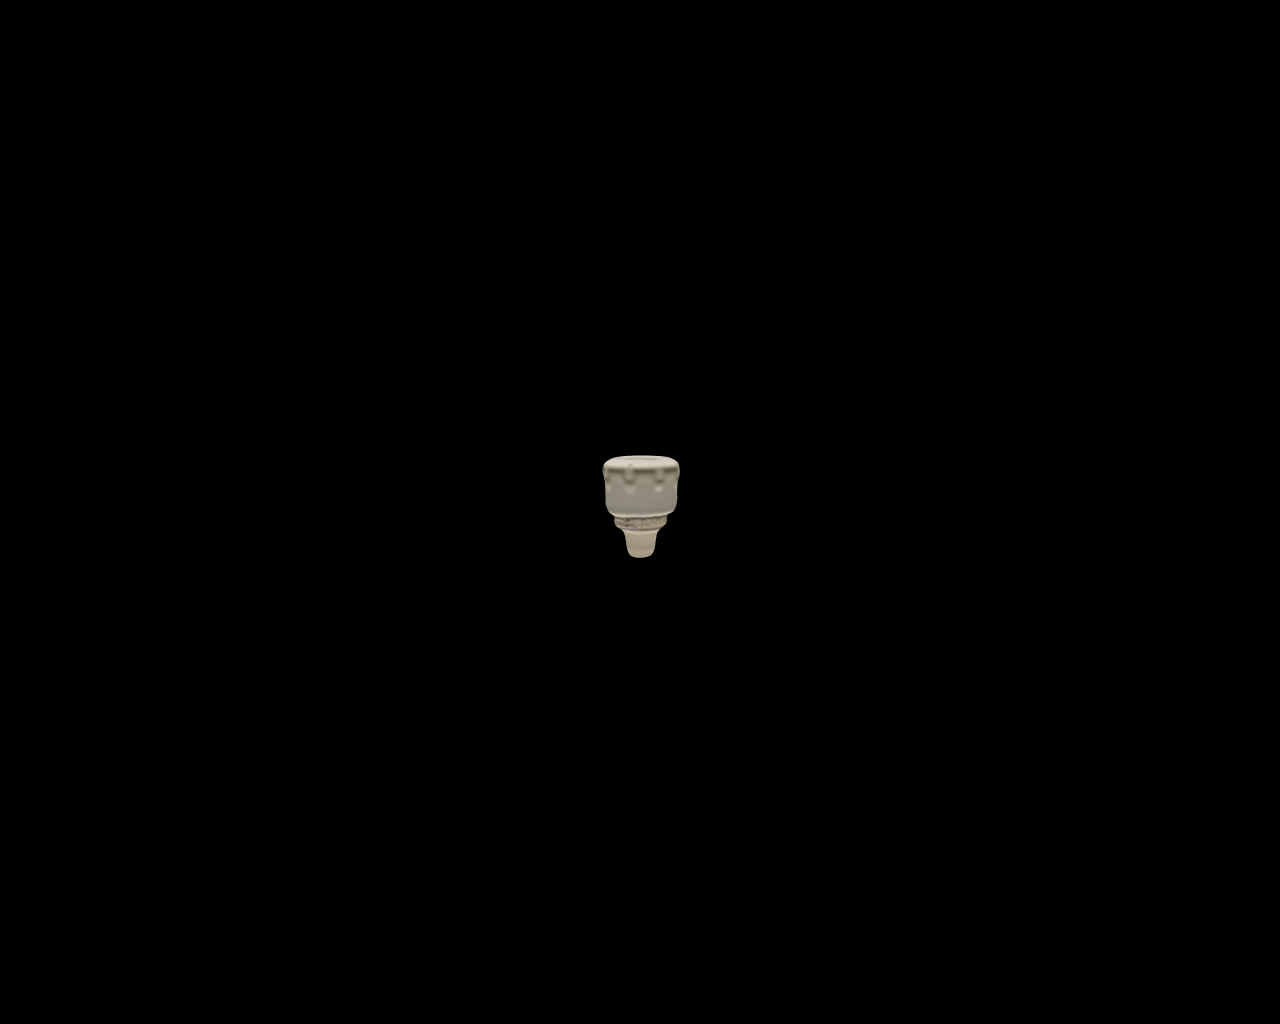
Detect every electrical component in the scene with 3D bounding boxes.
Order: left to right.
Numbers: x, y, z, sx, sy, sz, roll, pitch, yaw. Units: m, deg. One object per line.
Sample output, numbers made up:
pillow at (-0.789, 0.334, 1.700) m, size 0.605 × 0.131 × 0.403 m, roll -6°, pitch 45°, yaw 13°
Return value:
electrical component at (0.001, -0.003, 0.650) m, size 0.048 × 0.062 × 0.048 m, roll 0°, pitch 7°, yaw 0°
